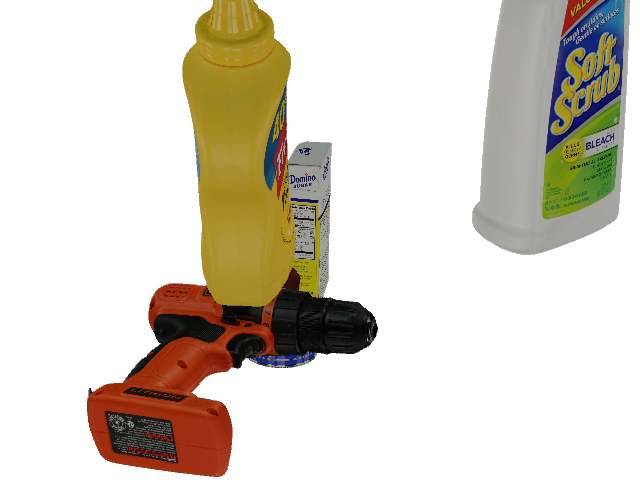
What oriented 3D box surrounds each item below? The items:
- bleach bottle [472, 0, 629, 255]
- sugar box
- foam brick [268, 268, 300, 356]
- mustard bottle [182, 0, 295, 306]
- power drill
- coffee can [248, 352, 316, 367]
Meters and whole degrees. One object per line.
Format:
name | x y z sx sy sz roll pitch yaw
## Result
bleach bottle | 0.149 -0.121 0.679 0.102 0.251 0.068 -19 32 -25
sugar box | -0.015 -0.019 1.240 0.048 0.176 0.093 2 21 8
foam brick | -0.052 0.061 0.982 0.053 0.078 0.051 3 13 -14
mustard bottle | -0.045 -0.058 0.602 0.058 0.192 0.096 3 45 4
power drill | -0.067 0.092 0.772 0.185 0.057 0.187 2 25 20
coffee can | -0.053 0.087 1.447 0.103 0.140 0.103 2 20 -1
